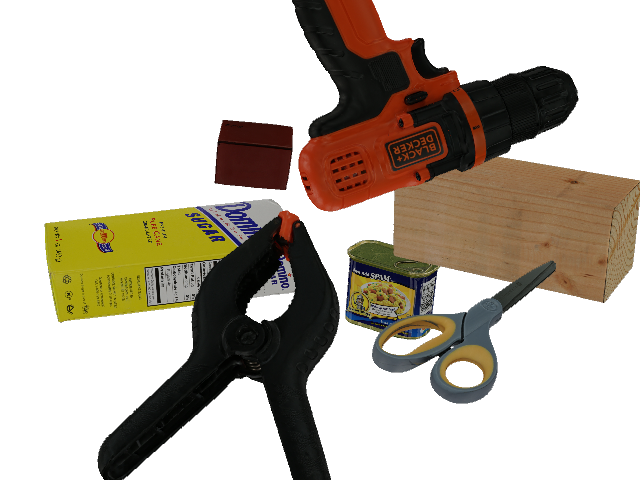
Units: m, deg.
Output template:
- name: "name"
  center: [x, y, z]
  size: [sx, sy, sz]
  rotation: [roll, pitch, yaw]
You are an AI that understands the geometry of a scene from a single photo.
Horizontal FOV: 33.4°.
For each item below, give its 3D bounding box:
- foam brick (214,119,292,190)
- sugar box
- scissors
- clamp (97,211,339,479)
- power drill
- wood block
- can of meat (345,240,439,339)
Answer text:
- name: "foam brick"
  center: [-0.069, -0.090, 1.121]
  size: [0.078, 0.051, 0.053]
  rotation: [6, 31, -2]
- name: "sugar box"
  center: [-0.107, 0.011, 0.773]
  size: [0.176, 0.048, 0.093]
  rotation: [-9, 26, -13]
- name: "scissors"
  center: [0.131, 0.066, 0.786]
  size: [0.201, 0.016, 0.096]
  rotation: [-16, 41, -29]
- name: "clamp"
  center: [-0.027, 0.065, 0.554]
  size: [0.120, 0.171, 0.039]
  rotation: [20, -25, 12]
- name: "power drill"
  center: [0.054, -0.128, 0.652]
  size: [0.184, 0.187, 0.057]
  rotation: [-21, 8, -11]
- name: "wood block"
  center: [0.179, -0.020, 0.992]
  size: [0.206, 0.090, 0.090]
  rotation: [13, 26, 29]
- name: "can of meat"
  center: [0.078, 0.055, 1.181]
  size: [0.102, 0.084, 0.057]
  rotation: [16, 25, 28]
